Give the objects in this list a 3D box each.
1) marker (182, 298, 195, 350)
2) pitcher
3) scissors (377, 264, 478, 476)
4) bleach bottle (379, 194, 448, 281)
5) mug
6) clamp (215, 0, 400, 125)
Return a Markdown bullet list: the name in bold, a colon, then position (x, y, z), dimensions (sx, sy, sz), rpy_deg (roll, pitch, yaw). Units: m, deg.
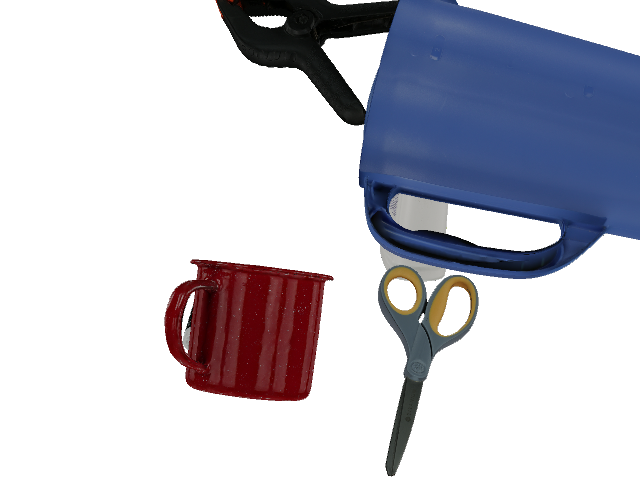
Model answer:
- **marker**: position (-0.112, 0.068, 0.998), dimensions (0.020, 0.020, 0.121), rpy_deg (0, 21, 0)
- **pitcher**: position (0.148, -0.061, 0.689), dimensions (0.243, 0.149, 0.145), rpy_deg (15, 33, 7)
- **scissors**: position (0.066, 0.093, 0.883), dimensions (0.096, 0.201, 0.016), rpy_deg (30, -36, 11)
- **bleach bottle**: position (0.110, -0.089, 1.142), dimensions (0.068, 0.251, 0.102), rpy_deg (1, 26, -8)
- **mug**: position (-0.050, 0.056, 0.679), dimensions (0.093, 0.081, 0.117), rpy_deg (4, -4, 42)
- **clamp**: position (-0.001, -0.169, 0.844), dimensions (0.172, 0.120, 0.039), rpy_deg (33, -25, 21)
